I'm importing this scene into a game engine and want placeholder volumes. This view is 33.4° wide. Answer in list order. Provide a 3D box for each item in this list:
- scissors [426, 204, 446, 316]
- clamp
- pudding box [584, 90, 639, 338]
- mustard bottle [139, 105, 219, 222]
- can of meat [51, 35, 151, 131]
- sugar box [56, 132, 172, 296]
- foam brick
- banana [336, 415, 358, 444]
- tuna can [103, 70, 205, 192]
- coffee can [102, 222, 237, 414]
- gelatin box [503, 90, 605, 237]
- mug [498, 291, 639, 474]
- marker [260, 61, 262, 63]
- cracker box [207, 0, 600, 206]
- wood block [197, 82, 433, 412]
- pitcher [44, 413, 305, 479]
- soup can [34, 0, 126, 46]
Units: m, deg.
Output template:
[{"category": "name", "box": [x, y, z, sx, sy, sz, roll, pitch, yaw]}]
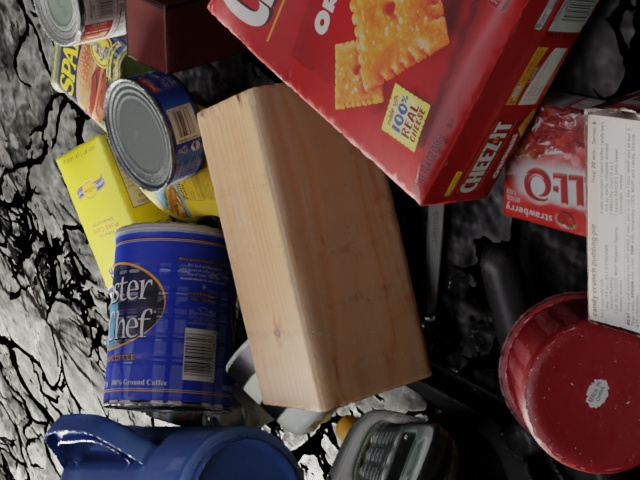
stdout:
[{"category": "scissors", "box": [0.088, -0.042, 0.672, 0.096, 0.016, 0.202, 5, 112, 48]}, {"category": "clamp", "box": [0.129, 0.121, 0.685, 0.210, 0.036, 0.165, 58, 147, 10]}, {"category": "pudding box", "box": [0.171, -0.019, 0.528, 0.039, 0.089, 0.113, 12, 116, 46]}, {"category": "mustard bottle", "box": [-0.098, -0.061, 0.843, 0.192, 0.058, 0.096, 4, 115, 48]}, {"category": "can of meat", "box": [-0.176, -0.147, 0.896, 0.084, 0.057, 0.102, 41, 135, 25]}, {"category": "sugar box", "box": [-0.173, -0.007, 0.967, 0.094, 0.048, 0.176, -17, 93, 51]}, {"category": "foam brick", "box": [-0.097, -0.161, 0.782, 0.053, 0.078, 0.051, 29, 130, 39]}, {"category": "banana", "box": [0.064, 0.221, 0.781, 0.037, 0.069, 0.198, -39, 60, 57]}, {"category": "tuna can", "box": [-0.121, -0.081, 0.782, 0.086, 0.033, 0.086, 28, 130, 39]}, {"category": "coffee can", "box": [-0.117, 0.065, 0.850, 0.103, 0.102, 0.140, -14, 70, 51]}, {"category": "gelatin box", "box": [0.145, -0.041, 0.595, 0.089, 0.030, 0.073, 20, 122, 43]}, {"category": "mug", "box": [0.158, 0.076, 0.576, 0.117, 0.081, 0.093, -7, 92, 6]}, {"category": "marker", "box": [-0.047, -0.182, 0.760, 0.020, 0.020, 0.121, -4, 104, 50]}, {"category": "cracker box", "box": [0.041, -0.147, 0.603, 0.214, 0.071, 0.164, 45, 124, 30]}, {"category": "wood block", "box": [-0.005, 0.001, 0.716, 0.091, 0.090, 0.206, -8, 95, 60]}, {"category": "pitcher", "box": [-0.122, 0.204, 0.862, 0.243, 0.149, 0.145, -22, 72, 56]}, {"category": "soup can", "box": [-0.159, -0.190, 0.818, 0.069, 0.102, 0.068, 24, 125, 40]}]
